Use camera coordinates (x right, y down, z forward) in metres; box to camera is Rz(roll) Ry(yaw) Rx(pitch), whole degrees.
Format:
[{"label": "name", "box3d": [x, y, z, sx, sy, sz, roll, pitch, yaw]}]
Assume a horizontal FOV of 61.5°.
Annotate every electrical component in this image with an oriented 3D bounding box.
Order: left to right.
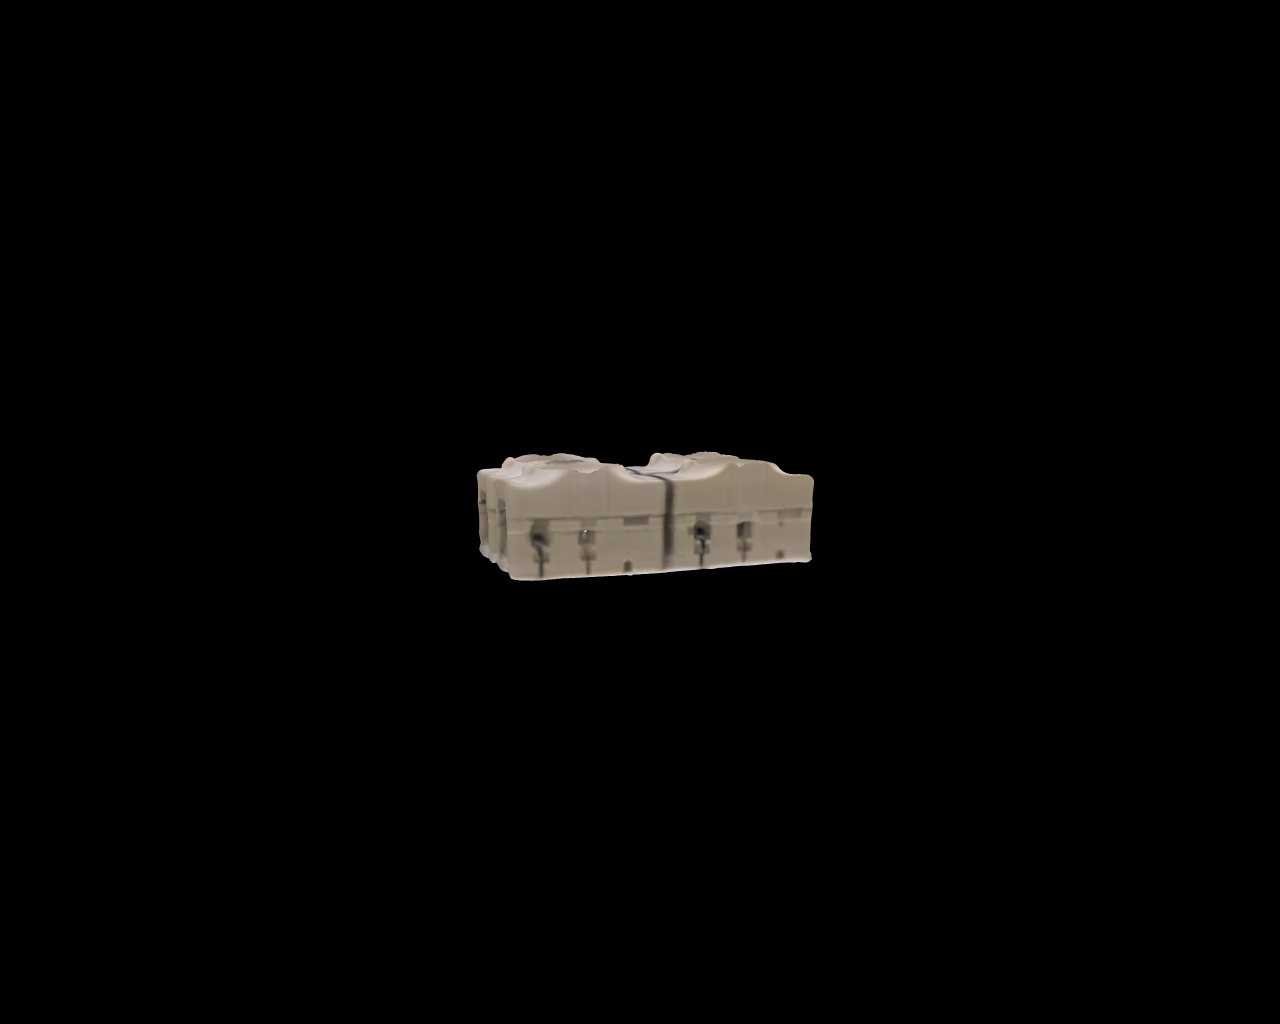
[{"label": "electrical component", "box3d": [0.001, -0.003, 0.650, 0.186, 0.060, 0.105, -2, 8, -18]}]
